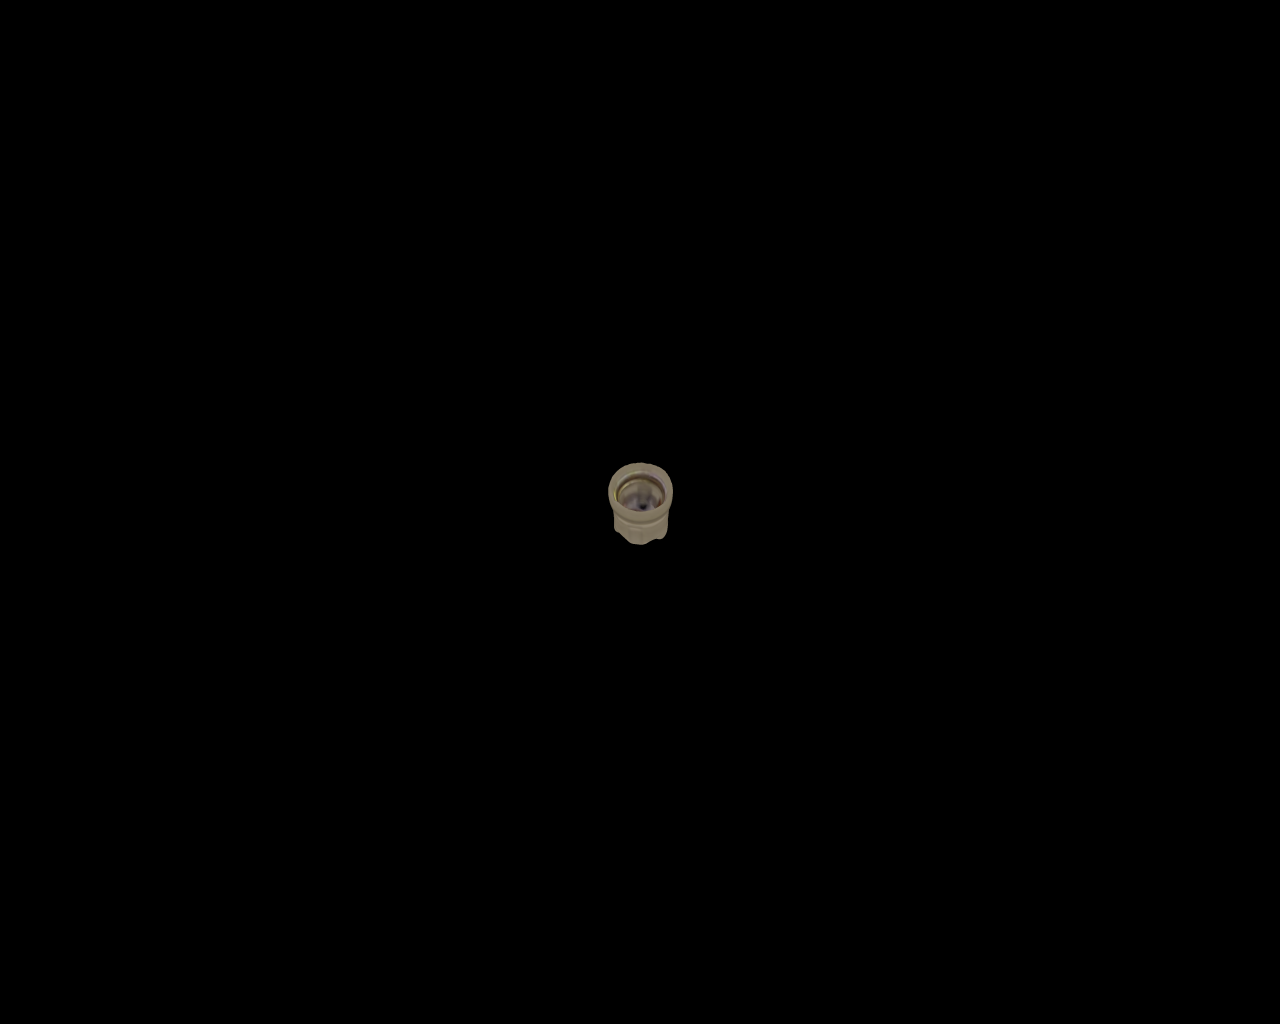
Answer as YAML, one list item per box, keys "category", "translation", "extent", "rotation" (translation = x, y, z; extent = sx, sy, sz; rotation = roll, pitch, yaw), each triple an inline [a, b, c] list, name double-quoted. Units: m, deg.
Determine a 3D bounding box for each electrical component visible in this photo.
- category: "electrical component"
  translation: [0.001, -0.003, 0.650]
  extent: [0.040, 0.040, 0.046]
  rotation: [0, -34, 0]
